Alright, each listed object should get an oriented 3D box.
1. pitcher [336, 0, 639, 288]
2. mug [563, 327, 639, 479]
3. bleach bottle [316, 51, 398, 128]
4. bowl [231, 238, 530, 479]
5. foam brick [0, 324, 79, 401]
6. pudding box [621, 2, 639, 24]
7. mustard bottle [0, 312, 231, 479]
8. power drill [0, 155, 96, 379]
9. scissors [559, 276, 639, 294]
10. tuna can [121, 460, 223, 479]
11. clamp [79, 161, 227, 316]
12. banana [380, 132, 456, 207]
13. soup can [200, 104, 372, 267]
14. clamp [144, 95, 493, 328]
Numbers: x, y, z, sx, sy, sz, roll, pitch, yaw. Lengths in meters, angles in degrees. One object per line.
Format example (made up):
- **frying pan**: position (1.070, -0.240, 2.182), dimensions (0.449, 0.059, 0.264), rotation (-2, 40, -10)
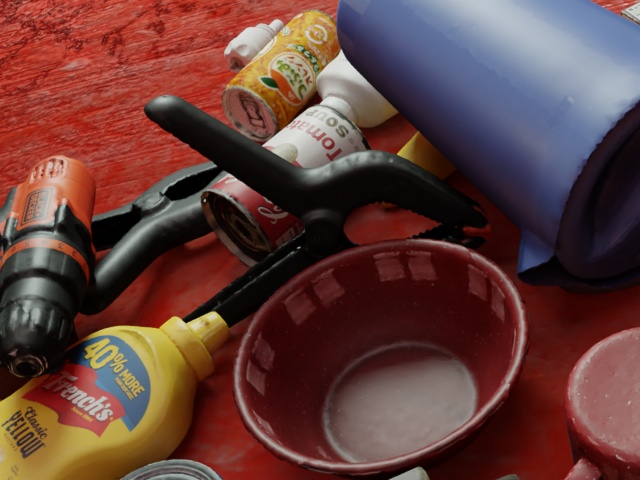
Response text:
- **pitcher**: position (0.122, -0.099, 0.620), dimensions (0.149, 0.145, 0.243), rotation (-16, 43, -27)
- **mug**: position (0.146, 0.099, 0.479), dimensions (0.117, 0.081, 0.093), rotation (-33, 41, -13)
- **bleach bottle**: position (0.067, -0.168, 0.827), dimensions (0.103, 0.068, 0.250), rotation (14, 54, 39)
- **bowl**: position (0.037, 0.073, 0.577), dimensions (0.162, 0.055, 0.162), rotation (-13, 41, 11)
- **foam brick**: position (-0.186, 0.066, 0.686), dimensions (0.051, 0.053, 0.078), rotation (-26, 40, -5)
- **pudding box**: position (0.273, -0.139, 0.721), dimensions (0.090, 0.039, 0.114), rotation (-27, 39, -5)
- **mustard bottle**: position (-0.132, 0.104, 0.615), dimensions (0.191, 0.058, 0.096), rotation (-36, 46, -17)
- **power drill**: position (-0.231, 0.030, 0.660), dimensions (0.188, 0.057, 0.184), rotation (-13, 37, 6)
- **scissors**: position (0.228, -0.021, 0.627), dimensions (0.202, 0.016, 0.096), rotation (-19, 40, 3)
- **tuna can**: position (-0.080, 0.156, 0.550), dimensions (0.086, 0.033, 0.086), rotation (-13, 37, 10)
- **clamp**: position (-0.124, -0.013, 0.755), dimensions (0.171, 0.039, 0.120), rotation (-34, 38, -28)
- **banana**: position (0.098, -0.104, 0.739), dimensions (0.070, 0.037, 0.197), rotation (3, 61, 35)
- **soup can**: position (-0.020, -0.035, 0.713), dimensions (0.102, 0.068, 0.069), rotation (-41, 44, -23)
- **clamp**: position (-0.004, 0.001, 0.646), dimensions (0.210, 0.165, 0.036), rotation (5, 25, -3)
